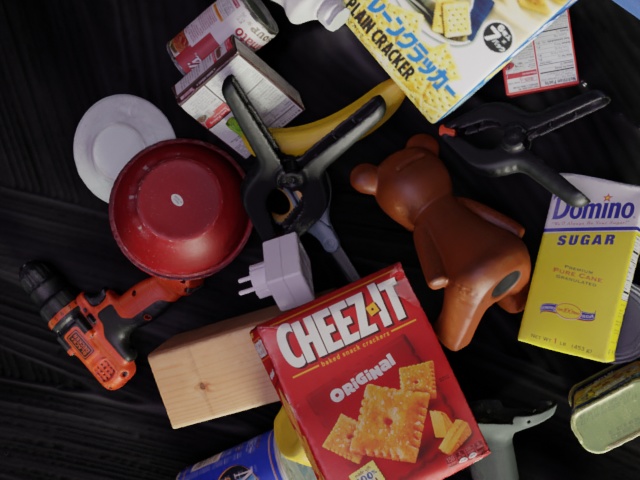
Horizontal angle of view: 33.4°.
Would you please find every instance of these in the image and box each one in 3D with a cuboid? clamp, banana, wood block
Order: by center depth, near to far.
[{"bbox_3d":[0.203,-0.090,1.072,0.172,0.039,0.120,-2,68,27],"label":"clamp"},{"bbox_3d":[-0.021,-0.074,1.108,0.164,0.036,0.210,2,127,-3],"label":"clamp"},{"bbox_3d":[0.005,-0.120,1.124,0.198,0.069,0.037,-16,51,0],"label":"banana"},{"bbox_3d":[-0.071,0.130,1.177,0.206,0.090,0.091,-17,96,17],"label":"wood block"}]

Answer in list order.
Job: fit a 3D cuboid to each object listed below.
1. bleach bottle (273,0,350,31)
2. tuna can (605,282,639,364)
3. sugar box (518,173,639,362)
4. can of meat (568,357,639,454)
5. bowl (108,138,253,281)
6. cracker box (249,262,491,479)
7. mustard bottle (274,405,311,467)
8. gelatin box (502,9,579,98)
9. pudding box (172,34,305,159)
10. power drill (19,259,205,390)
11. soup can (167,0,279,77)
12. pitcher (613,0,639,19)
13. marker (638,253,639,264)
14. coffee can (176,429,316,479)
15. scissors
[{"bbox_3d":[-0.070,-0.297,1.086,0.251,0.068,0.103,46,106,16],"label":"bleach bottle"},{"bbox_3d":[0.302,0.082,1.091,0.086,0.033,0.086,1,92,21],"label":"tuna can"},{"bbox_3d":[0.264,0.026,1.063,0.093,0.048,0.176,13,91,27],"label":"sugar box"},{"bbox_3d":[0.304,0.167,1.087,0.102,0.083,0.057,-32,90,17],"label":"can of meat"},{"bbox_3d":[-0.150,-0.038,1.152,0.162,0.055,0.162,1,80,-4],"label":"bowl"},{"bbox_3d":[0.049,0.151,1.059,0.164,0.072,0.214,-24,85,-13],"label":"cracker box"},{"bbox_3d":[0.048,0.231,1.152,0.191,0.096,0.058,24,97,-21],"label":"mustard bottle"},{"bbox_3d":[0.218,-0.193,1.074,0.073,0.030,0.089,-9,98,15],"label":"gelatin box"},{"bbox_3d":[-0.085,-0.149,1.127,0.090,0.039,0.113,-39,133,17],"label":"pudding box"},{"bbox_3d":[-0.238,0.054,1.227,0.188,0.057,0.184,-42,88,19],"label":"power drill"},{"bbox_3d":[-0.103,-0.215,1.135,0.102,0.068,0.068,-36,89,18],"label":"soup can"},{"bbox_3d":[0.368,-0.241,0.984,0.243,0.149,0.145,35,122,10],"label":"pitcher"},{"bbox_3d":[0.336,0.025,1.087,0.020,0.020,0.121,-24,93,17],"label":"marker"},{"bbox_3d":[-0.077,0.279,1.198,0.140,0.102,0.103,-27,92,18],"label":"coffee can"},{"bbox_3d":[-0.008,0.001,1.176,0.096,0.016,0.202,-16,95,19],"label":"scissors"}]
